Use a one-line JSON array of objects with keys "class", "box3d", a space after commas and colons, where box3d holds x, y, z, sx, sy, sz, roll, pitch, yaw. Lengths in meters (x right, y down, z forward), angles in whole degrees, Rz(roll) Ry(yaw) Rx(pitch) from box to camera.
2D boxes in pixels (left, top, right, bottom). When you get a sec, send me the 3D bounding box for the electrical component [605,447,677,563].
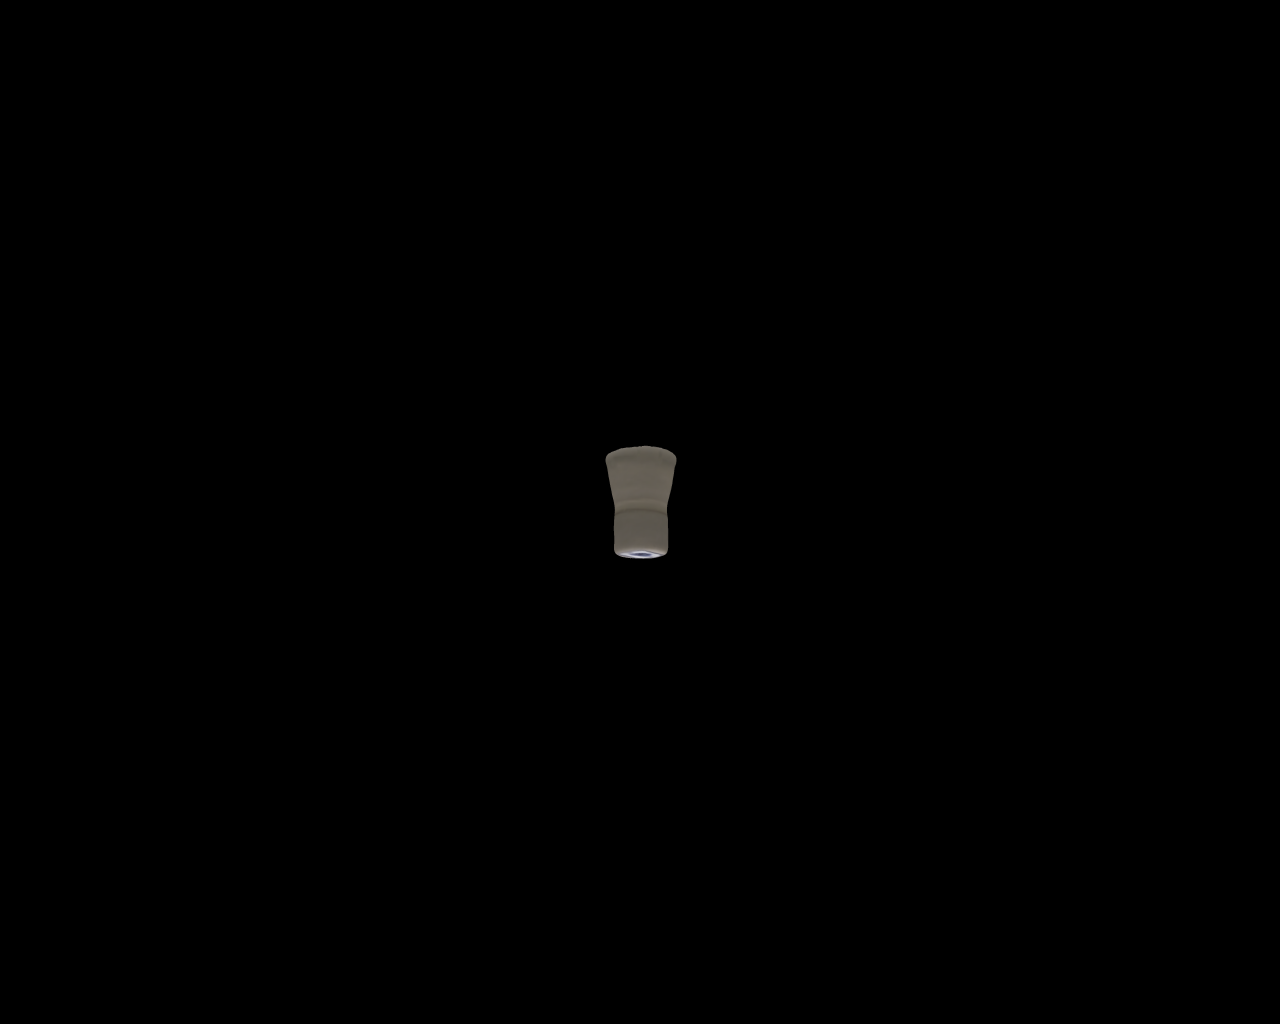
[{"class": "electrical component", "box3d": [0.001, -0.003, 0.650, 0.044, 0.065, 0.044, 0, -13, 0]}]
